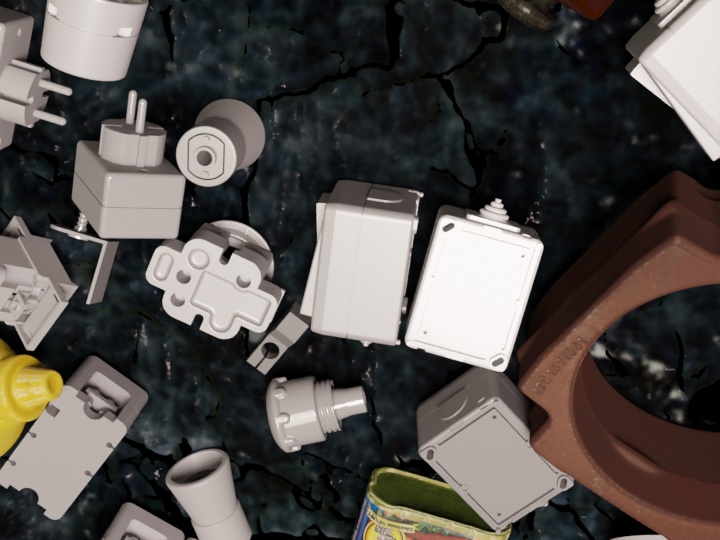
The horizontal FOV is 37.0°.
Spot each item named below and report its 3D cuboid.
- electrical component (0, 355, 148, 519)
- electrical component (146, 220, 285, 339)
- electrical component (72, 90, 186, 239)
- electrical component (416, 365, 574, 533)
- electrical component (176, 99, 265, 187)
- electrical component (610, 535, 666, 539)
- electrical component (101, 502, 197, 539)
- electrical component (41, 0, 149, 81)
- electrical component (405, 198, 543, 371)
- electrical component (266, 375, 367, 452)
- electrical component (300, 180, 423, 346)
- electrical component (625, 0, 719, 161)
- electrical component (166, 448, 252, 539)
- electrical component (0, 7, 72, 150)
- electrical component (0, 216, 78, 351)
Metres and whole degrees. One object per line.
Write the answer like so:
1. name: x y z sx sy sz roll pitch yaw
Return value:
1. electrical component: -0.186 0.107 0.706 0.050 0.055 0.089 37 109 -7
2. electrical component: -0.084 0.002 0.657 0.078 0.057 0.058 25 110 -3
3. electrical component: -0.134 -0.065 0.628 0.047 0.066 0.076 -1 113 -30
4. electrical component: 0.088 0.112 0.678 0.062 0.061 0.096 -38 109 17
5. electrical component: -0.083 -0.072 0.627 0.044 0.065 0.044 2 109 6
6. electrical component: 0.227 0.175 0.684 0.138 0.052 0.073 2 68 -3
7. electrical component: -0.122 0.238 0.740 0.150 0.061 0.089 31 109 -5
8. electrical component: -0.154 -0.140 0.619 0.055 0.055 0.047 19 114 -1
9. electrical component: 0.069 0.002 0.642 0.062 0.061 0.096 15 102 1
10. electrical component: -0.027 0.088 0.688 0.062 0.048 0.048 -12 107 3
11. electrical component: 0.000 0.000 0.645 0.061 0.061 0.096 9 110 3
12. electrical component: 0.187 -0.111 0.586 0.096 0.061 0.061 43 108 -9
13. electrical component: -0.098 0.159 0.722 0.044 0.044 0.065 -14 112 11
14. electrical component: -0.209 -0.108 0.639 0.076 0.047 0.083 17 110 0
15. electrical component: -0.218 0.006 0.663 0.042 0.064 0.081 -51 56 19
